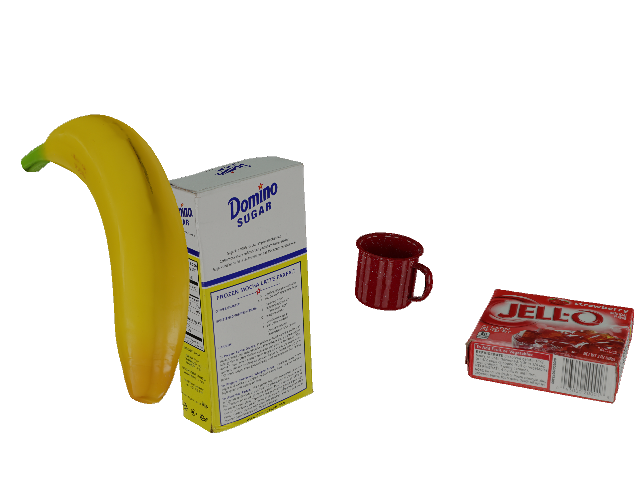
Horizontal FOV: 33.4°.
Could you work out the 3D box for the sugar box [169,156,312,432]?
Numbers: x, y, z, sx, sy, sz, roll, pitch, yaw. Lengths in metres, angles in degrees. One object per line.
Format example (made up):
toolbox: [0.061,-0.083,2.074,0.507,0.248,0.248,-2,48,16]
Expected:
sugar box: [-0.055,0.036,0.737,0.093,0.176,0.048,-18,23,-38]

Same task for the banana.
banana: [-0.098,-0.009,0.527,0.037,0.070,0.198,12,30,-38]

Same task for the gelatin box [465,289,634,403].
gelatin box: [0.140,0.061,0.648,0.089,0.030,0.073,8,25,20]

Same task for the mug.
mug: [0.101,0.047,1.460,0.117,0.081,0.093,18,26,28]
